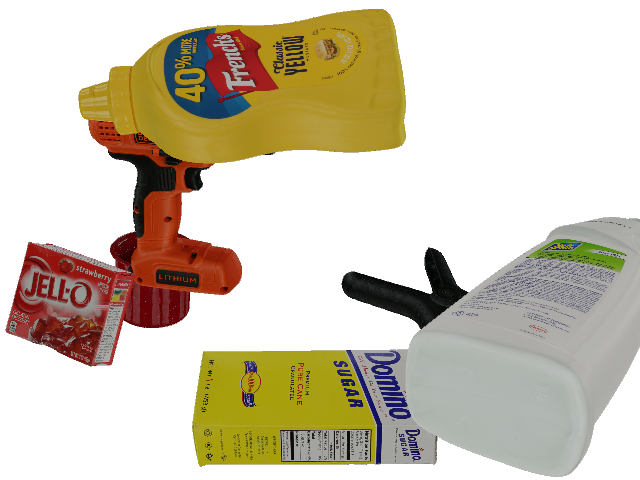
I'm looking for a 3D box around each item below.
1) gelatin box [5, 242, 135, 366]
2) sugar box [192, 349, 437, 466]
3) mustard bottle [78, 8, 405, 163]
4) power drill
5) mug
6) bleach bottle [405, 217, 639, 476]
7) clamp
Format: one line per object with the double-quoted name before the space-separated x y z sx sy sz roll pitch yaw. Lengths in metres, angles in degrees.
"gelatin box" -0.191 0.047 0.809 0.089 0.073 0.030 17 4 25
"sugar box" -0.004 0.123 0.801 0.176 0.048 0.093 -3 31 1
"mustard bottle" -0.048 -0.090 0.639 0.191 0.096 0.058 -5 -37 1
"power drill" -0.114 -0.043 0.980 0.184 0.188 0.057 6 30 14
"mug" -0.194 0.040 1.193 0.093 0.081 0.117 -20 35 -39
"bleach bottle" 0.150 0.040 0.619 0.103 0.068 0.250 14 27 31
"clamp" 0.117 0.058 0.988 0.172 0.039 0.120 32 43 33
